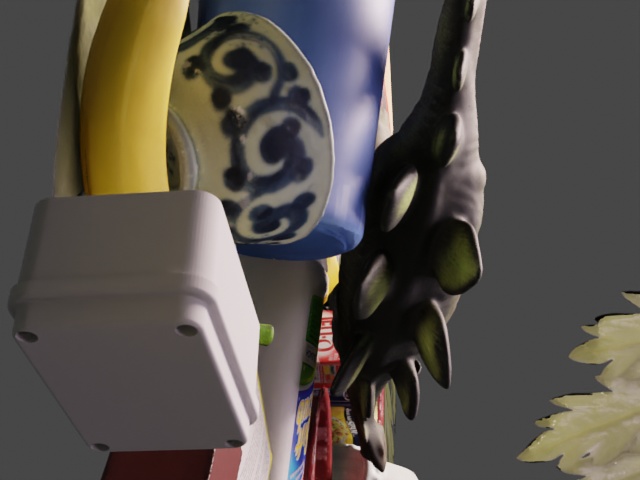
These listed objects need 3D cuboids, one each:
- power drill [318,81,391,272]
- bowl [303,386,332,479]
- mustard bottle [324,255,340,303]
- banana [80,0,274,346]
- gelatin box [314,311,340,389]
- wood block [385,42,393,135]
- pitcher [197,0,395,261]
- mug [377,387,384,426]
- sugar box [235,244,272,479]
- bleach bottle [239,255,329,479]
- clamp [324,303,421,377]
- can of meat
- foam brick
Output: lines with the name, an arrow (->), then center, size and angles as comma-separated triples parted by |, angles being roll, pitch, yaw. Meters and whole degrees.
power drill -> 0.004, -0.069, 0.893 | 0.187, 0.057, 0.184 | -44, 131, -58
bowl -> -0.024, 0.195, 0.832 | 0.162, 0.055, 0.162 | 1, 90, -84
mustard bottle -> -0.006, 0.001, 0.982 | 0.191, 0.058, 0.096 | -80, 171, -52
banana -> -0.073, -0.033, 0.475 | 0.037, 0.069, 0.198 | 31, -44, 57
gelatin box -> -0.006, 0.092, 0.919 | 0.089, 0.073, 0.030 | -75, 162, -62
wood block -> 0.026, -0.187, 1.109 | 0.090, 0.091, 0.206 | -80, 167, -56
pitcher -> -0.021, -0.113, 0.677 | 0.149, 0.145, 0.243 | 34, 58, -61
mug -> 0.022, 0.145, 1.091 | 0.093, 0.081, 0.117 | 81, 12, -47
sugar box -> -0.064, 0.088, 0.600 | 0.093, 0.048, 0.176 | -78, 162, -58
bleach bottle -> -0.037, 0.138, 0.737 | 0.102, 0.068, 0.251 | 62, 30, -75
clamp -> 0.030, 0.059, 1.038 | 0.172, 0.039, 0.120 | 32, -34, 50
can of meat -> 0.007, 0.148, 0.968 | 0.102, 0.084, 0.057 | 79, 13, -52
foam brick -> -0.071, 0.115, 0.512 | 0.078, 0.053, 0.051 | -80, 167, -52
